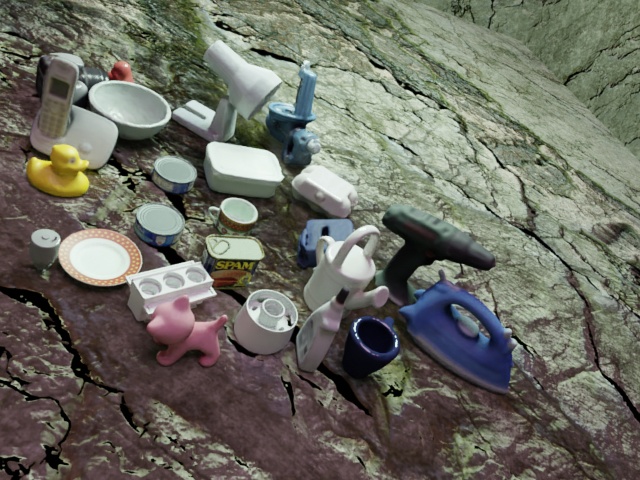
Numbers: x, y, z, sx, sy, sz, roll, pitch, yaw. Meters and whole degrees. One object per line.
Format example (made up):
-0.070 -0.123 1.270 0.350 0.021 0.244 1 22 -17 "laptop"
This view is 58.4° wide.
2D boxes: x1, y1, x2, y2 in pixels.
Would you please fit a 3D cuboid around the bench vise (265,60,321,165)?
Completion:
-0.037 -0.302 1.381 0.207 0.219 0.122 45 39 20 "bench vise"

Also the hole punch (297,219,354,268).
0.011 0.004 1.158 0.101 0.091 0.108 18 38 -14 "hole punch"

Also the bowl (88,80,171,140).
-0.406 -0.262 1.213 0.168 0.074 0.167 18 38 -14 "bowl"

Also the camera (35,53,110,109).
-0.509 -0.328 1.200 0.137 0.100 0.143 -8 50 -39 "camera"

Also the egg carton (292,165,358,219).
0.011 -0.107 1.307 0.150 0.069 0.107 33 37 5 "egg carton"

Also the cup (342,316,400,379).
0.083 0.186 0.987 0.091 0.095 0.118 37 37 11 "cup"

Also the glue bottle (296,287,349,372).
0.008 0.137 0.931 0.037 0.173 0.078 14 39 -18 "glue bottle"

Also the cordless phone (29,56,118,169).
-0.446 -0.232 1.058 0.148 0.185 0.094 18 38 -14 "cordless phone"

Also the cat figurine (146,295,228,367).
-0.199 0.130 0.849 0.128 0.117 0.067 4 43 -29 "cat figurine"

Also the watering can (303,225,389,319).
0.056 0.054 1.043 0.172 0.194 0.101 36 37 10 "watering can"

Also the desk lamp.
-0.209 -0.327 1.302 0.203 0.213 0.118 30 36 2 "desk lamp"

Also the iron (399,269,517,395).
0.288 0.173 1.099 0.258 0.141 0.119 38 37 12 "iron"

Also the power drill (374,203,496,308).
0.206 0.041 1.144 0.229 0.208 0.076 38 37 12 "power drill"

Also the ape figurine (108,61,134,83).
-0.449 -0.360 1.285 0.076 0.092 0.077 13 39 -20 "ape figurine"

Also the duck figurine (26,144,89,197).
-0.460 -0.131 1.013 0.105 0.086 0.077 15 39 -18 "duck figurine"
